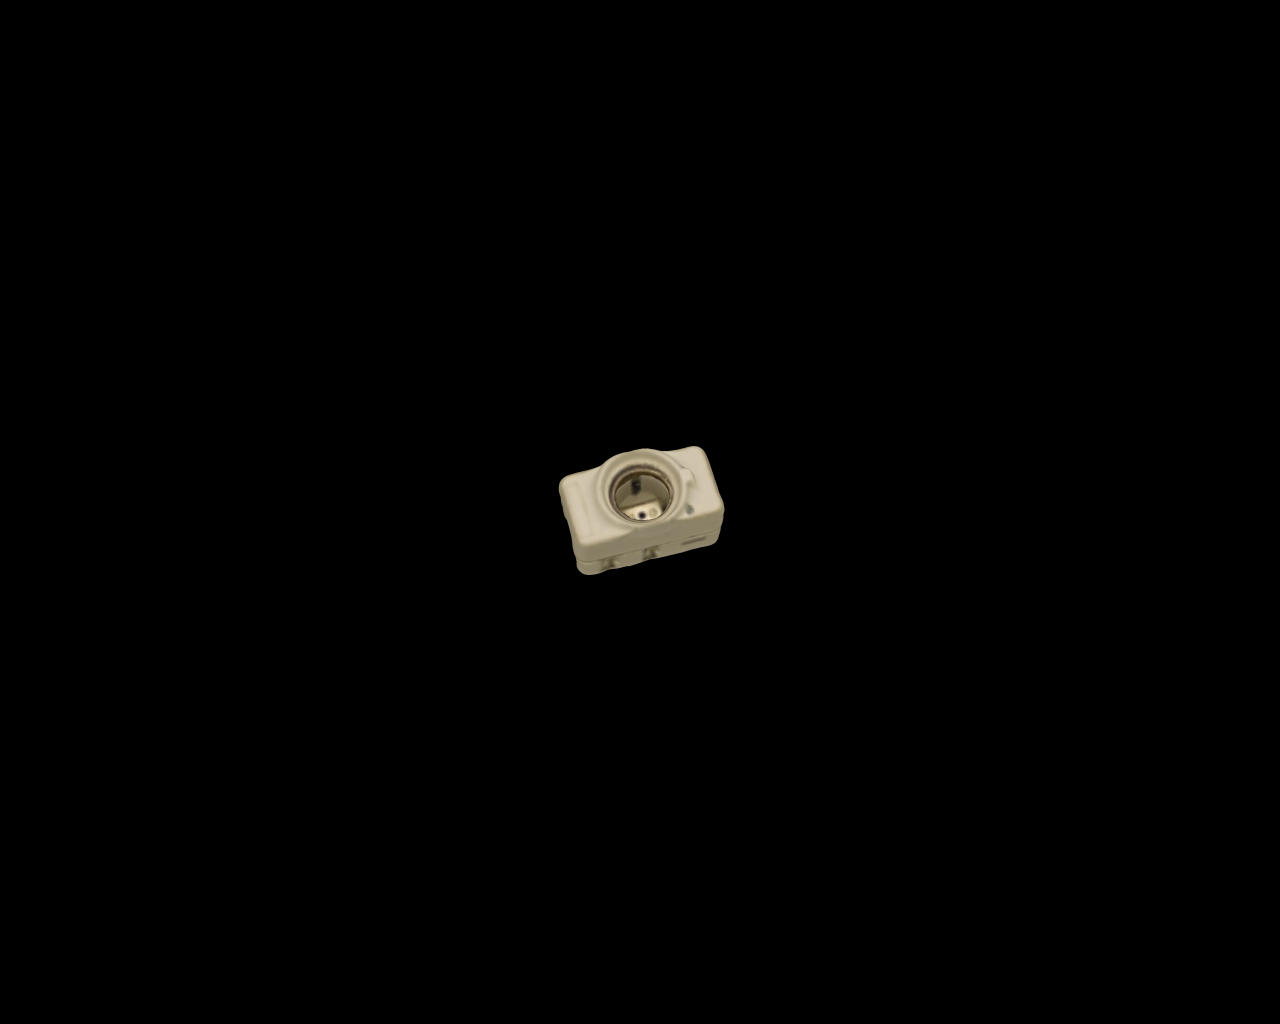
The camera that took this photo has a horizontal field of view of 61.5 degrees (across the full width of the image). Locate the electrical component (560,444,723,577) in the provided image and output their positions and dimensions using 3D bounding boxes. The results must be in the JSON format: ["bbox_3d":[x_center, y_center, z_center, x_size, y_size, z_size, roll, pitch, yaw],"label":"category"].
[{"bbox_3d":[0.001,-0.003,0.650,0.089,0.050,0.055,-14,-26,-7],"label":"electrical component"}]
